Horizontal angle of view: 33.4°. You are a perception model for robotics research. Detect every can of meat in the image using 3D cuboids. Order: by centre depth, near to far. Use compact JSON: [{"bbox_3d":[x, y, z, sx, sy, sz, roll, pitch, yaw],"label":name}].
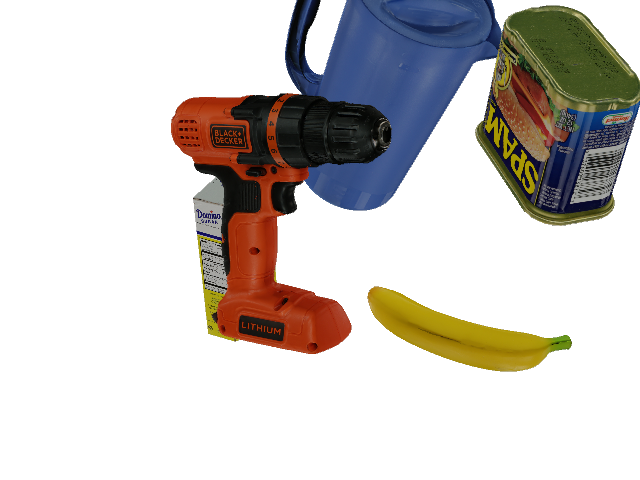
[{"bbox_3d":[0.136,-0.074,0.613,0.057,0.084,0.102,-9,45,-15],"label":"can of meat"}]

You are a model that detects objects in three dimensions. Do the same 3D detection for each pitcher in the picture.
[{"bbox_3d":[0.050,-0.146,1.010,0.144,0.149,0.243,-14,-32,-30],"label":"pitcher"}]

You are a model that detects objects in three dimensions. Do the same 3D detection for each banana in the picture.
[{"bbox_3d":[0.114,0.080,0.935,0.198,0.037,0.069,15,14,30],"label":"banana"}]

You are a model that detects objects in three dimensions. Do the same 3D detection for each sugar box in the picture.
[{"bbox_3d":[-0.089,0.011,1.141,0.048,0.176,0.093,12,35,25],"label":"sugar box"}]

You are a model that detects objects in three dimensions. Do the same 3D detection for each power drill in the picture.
[{"bbox_3d":[-0.023,-0.015,0.781,0.185,0.188,0.057,8,20,37],"label":"power drill"}]
